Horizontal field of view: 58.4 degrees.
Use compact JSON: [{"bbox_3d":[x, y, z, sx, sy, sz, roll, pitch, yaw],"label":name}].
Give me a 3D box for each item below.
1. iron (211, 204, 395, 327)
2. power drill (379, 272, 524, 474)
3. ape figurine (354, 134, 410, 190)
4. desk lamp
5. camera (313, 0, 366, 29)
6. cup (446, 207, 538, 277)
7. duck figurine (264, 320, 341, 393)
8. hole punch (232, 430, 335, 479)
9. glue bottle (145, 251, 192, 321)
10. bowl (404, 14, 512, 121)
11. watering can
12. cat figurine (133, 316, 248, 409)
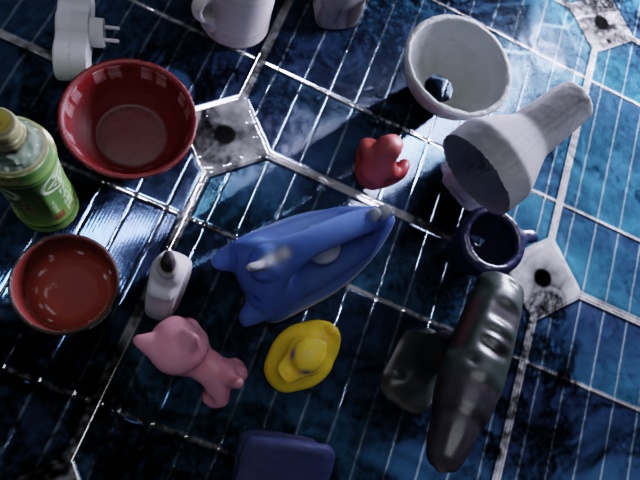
[{"bbox_3d":[0.006,0.002,0.693,0.259,0.141,0.118,-26,82,-20],"label":"iron"},{"bbox_3d":[0.146,0.148,0.653,0.075,0.208,0.230,32,69,-4],"label":"power drill"},{"bbox_3d":[0.086,-0.112,0.773,0.076,0.092,0.078,-42,88,-21],"label":"ape figurine"},{"bbox_3d":[0.240,-0.114,0.750,0.203,0.213,0.118,-36,86,-21],"label":"desk lamp"},{"bbox_3d":[0.056,-0.398,0.841,0.137,0.100,0.143,-3,76,-16],"label":"camera"},{"bbox_3d":[0.223,0.010,0.774,0.118,0.095,0.091,-8,77,-17],"label":"cup"},{"bbox_3d":[-0.014,0.135,0.680,0.105,0.086,0.077,-37,86,-21],"label":"duck figurine"},{"bbox_3d":[-0.042,0.267,0.632,0.109,0.091,0.101,11,72,-12],"label":"hole punch"},{"bbox_3d":[-0.164,0.040,0.620,0.037,0.173,0.078,19,71,-8],"label":"glue bottle"},{"bbox_3d":[0.192,-0.242,0.847,0.168,0.074,0.167,4,74,-14],"label":"bowl"},{"bbox_3d":[-0.097,-0.350,0.736,0.101,0.194,0.173,22,70,-7],"label":"watering can"},{"bbox_3d":[-0.138,0.129,0.631,0.128,0.117,0.067,35,69,-3],"label":"cat figurine"}]
